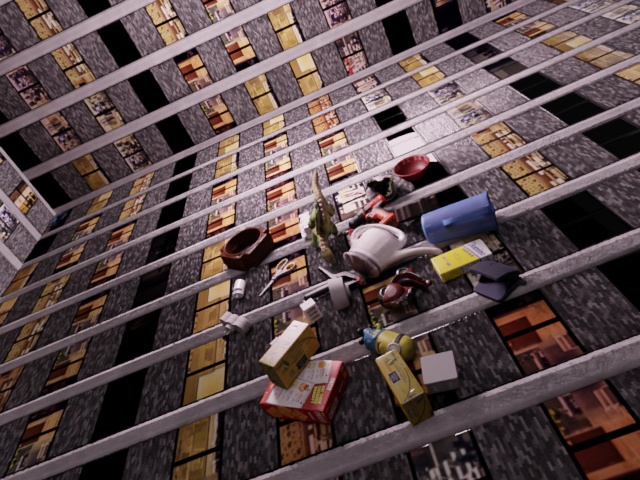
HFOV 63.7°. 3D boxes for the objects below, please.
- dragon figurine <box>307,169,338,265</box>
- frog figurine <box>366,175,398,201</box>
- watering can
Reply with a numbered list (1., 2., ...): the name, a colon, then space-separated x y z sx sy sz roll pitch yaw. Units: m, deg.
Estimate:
1. dragon figurine: 0.006 -0.100 1.991 0.122 0.413 0.241 -11 -8 -2
2. frog figurine: 0.258 -0.212 2.173 0.137 0.123 0.159 -36 -4 1
3. watering can: 0.231 0.042 1.803 0.350 0.102 0.228 22 56 39
